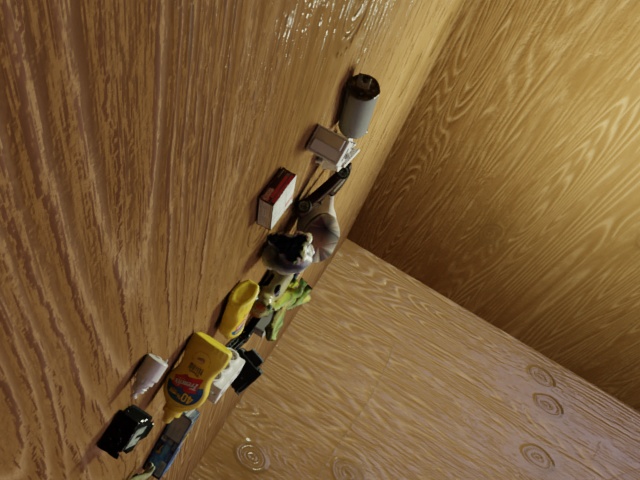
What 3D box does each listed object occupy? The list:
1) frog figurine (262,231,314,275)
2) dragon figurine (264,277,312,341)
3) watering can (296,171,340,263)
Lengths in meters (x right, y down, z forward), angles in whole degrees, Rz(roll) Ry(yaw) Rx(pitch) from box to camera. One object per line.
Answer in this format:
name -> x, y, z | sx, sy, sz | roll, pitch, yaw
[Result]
frog figurine -> -0.086, 0.037, 1.339 | 0.138, 0.123, 0.157 | -22, 171, -17
dragon figurine -> -0.127, 0.242, 1.808 | 0.246, 0.123, 0.403 | -58, 157, -16
watering can -> 0.005, -0.075, 1.484 | 0.228, 0.103, 0.343 | -110, -139, -68
